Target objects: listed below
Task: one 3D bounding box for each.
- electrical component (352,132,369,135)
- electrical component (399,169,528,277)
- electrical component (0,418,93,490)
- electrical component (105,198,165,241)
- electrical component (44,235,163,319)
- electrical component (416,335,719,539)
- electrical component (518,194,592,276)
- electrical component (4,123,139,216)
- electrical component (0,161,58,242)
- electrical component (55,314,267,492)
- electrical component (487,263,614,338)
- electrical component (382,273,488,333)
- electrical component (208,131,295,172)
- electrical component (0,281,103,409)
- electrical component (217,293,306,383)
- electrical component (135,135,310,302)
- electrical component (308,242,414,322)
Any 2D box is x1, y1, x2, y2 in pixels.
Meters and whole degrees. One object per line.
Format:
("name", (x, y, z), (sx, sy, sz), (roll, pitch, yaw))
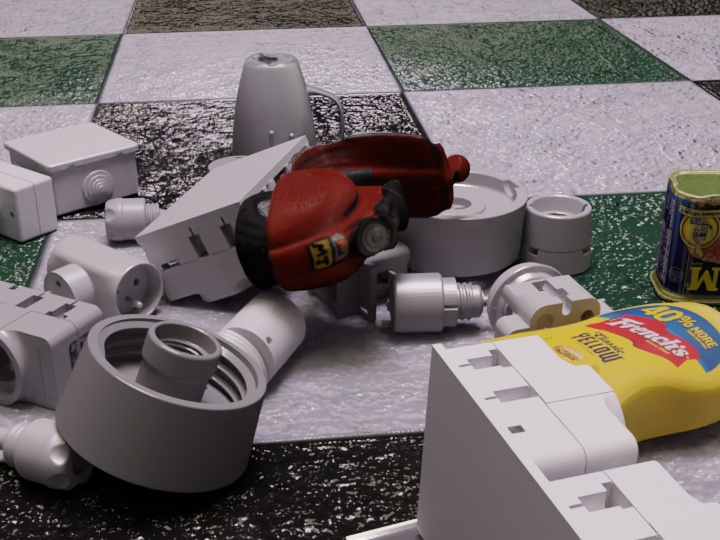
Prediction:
("electrical component", (0.032, -0.088, 0.953), (0.076, 0.047, 0.083), (-1, 25, -2))
("electrical component", (0.071, -0.031, 0.817), (0.108, 0.060, 0.108), (0, 25, 0))
("electrical component", (-0.174, 0.096, 0.580), (0.061, 0.035, 0.035), (9, 27, 25))
("electrical component", (-0.175, -0.042, 0.873), (0.061, 0.035, 0.035), (-2, 25, -10))
("electrical component", (-0.193, 0.012, 0.750), (0.077, 0.043, 0.079), (19, 32, 36))
("electrical component", (0.089, 0.118, 0.436), (0.060, 0.105, 0.186), (-7, 29, -18))
("electrical component", (0.151, -0.028, 0.824), (0.055, 0.047, 0.055), (0, 25, 0))
("electrical component", (-0.256, -0.091, 0.961), (0.100, 0.048, 0.100), (-21, 32, -37))
("electrical component", (-0.307, -0.053, 0.883), (0.083, 0.047, 0.076), (18, 31, 33))
("electrical component", (-0.102, 0.063, 0.579), (0.108, 0.060, 0.108), (19, 18, -7))
("electrical component", (0.117, 0.030, 0.690), (0.078, 0.058, 0.057), (-9, 29, -17))
("electrical component", (0.054, 0.022, 0.728), (0.078, 0.040, 0.040), (-2, 25, -2))
("electrical component", (-0.065, -0.081, 0.910), (0.138, 0.073, 0.052), (10, 27, 22))
("electrical component", (-0.211, 0.047, 0.666), (0.089, 0.050, 0.056), (12, 28, 24))
("electrical component", (-0.069, 0.050, 0.665), (0.043, 0.043, 0.081), (8, 27, 18))
("electrical component", (-0.089, -0.038, 0.812), (0.089, 0.061, 0.150), (-17, 19, 23))
("electrical component", (0.000, 0.000, 0.775), (0.064, 0.042, 0.081), (-12, 28, -28))
